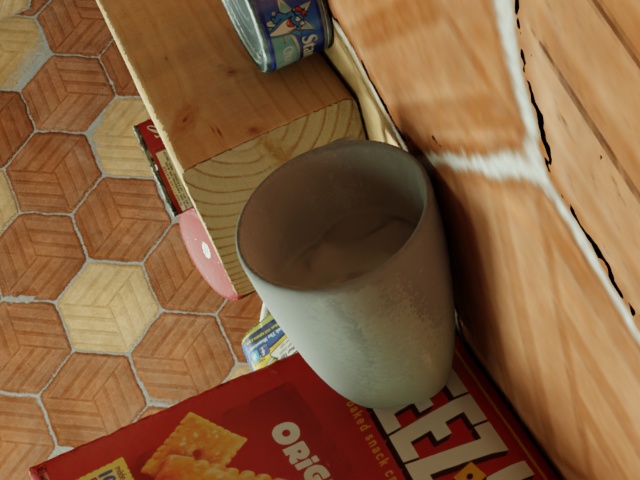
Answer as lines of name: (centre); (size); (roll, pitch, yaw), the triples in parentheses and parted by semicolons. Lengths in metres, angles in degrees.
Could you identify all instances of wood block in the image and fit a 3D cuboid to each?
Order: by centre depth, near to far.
wood block: (-0.050, -0.081, 0.590); (0.206, 0.090, 0.091); (-121, 9, -45)

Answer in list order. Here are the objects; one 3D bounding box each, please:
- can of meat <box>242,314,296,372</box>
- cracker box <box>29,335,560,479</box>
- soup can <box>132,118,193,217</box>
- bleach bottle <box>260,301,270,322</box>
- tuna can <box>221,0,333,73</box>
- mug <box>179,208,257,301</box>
can of meat: (0.004, 0.081, 0.697); (0.057, 0.102, 0.084); (21, -141, -54)
cracker box: (-0.008, 0.132, 0.474); (0.164, 0.213, 0.072); (-122, 11, -49)
soup can: (-0.068, -0.067, 0.730); (0.068, 0.102, 0.068); (156, 90, -84)
bleach bottle: (0.015, 0.129, 0.887); (0.251, 0.068, 0.102); (70, -159, -48)
tuna can: (-0.028, -0.122, 0.495); (0.086, 0.033, 0.086); (155, 90, -83)
mug: (-0.043, -0.005, 0.775); (0.117, 0.081, 0.093); (22, 137, 53)
